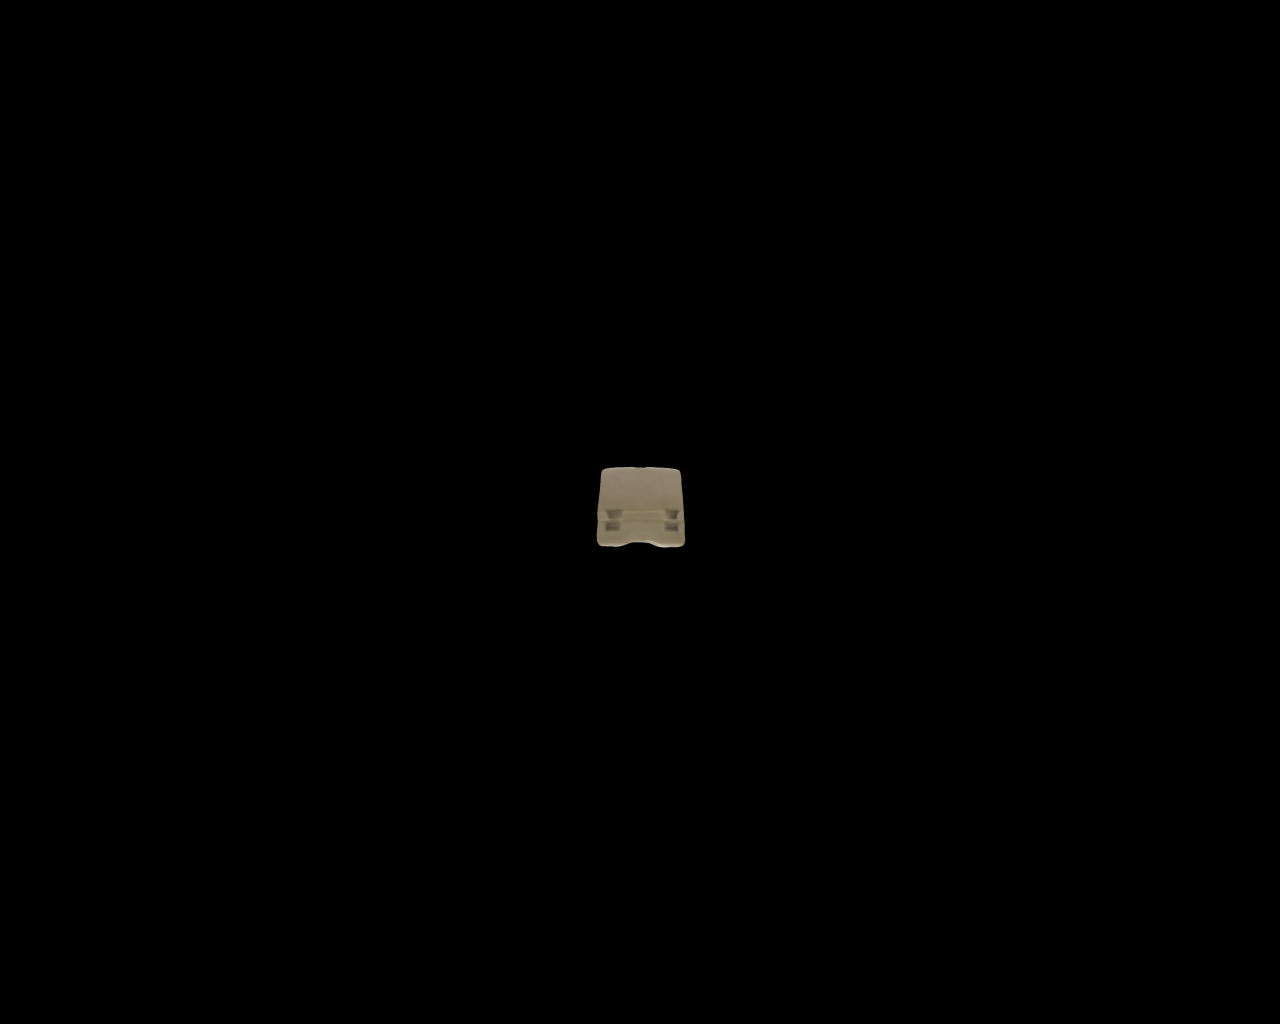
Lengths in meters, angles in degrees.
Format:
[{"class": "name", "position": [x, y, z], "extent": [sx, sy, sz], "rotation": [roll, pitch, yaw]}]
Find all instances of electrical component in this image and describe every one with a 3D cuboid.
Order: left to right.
[{"class": "electrical component", "position": [0.001, -0.003, 0.650], "extent": [0.055, 0.047, 0.055], "rotation": [0, -2, 0]}]
